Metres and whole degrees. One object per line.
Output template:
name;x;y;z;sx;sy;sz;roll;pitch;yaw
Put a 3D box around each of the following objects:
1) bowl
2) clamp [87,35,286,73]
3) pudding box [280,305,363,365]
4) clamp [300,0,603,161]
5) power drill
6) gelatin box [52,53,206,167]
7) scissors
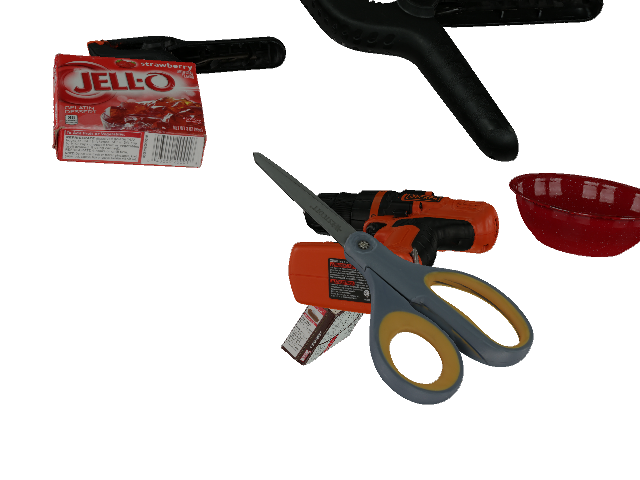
bowl;0.272;-0.023;1.106;0.162;0.055;0.162;5;19;-2
clamp;-0.115;-0.146;0.860;0.172;0.039;0.120;19;27;41
pudding box;0.015;0.088;1.241;0.039;0.090;0.113;40;33;14
clamp;0.065;-0.138;0.688;0.210;0.164;0.036;21;-36;8
power drill;0.044;0.001;0.915;0.185;0.057;0.187;4;21;24
gelatin box;-0.118;-0.080;0.653;0.089;0.030;0.073;2;44;-16
scissors;0.019;0.021;0.590;0.202;0.016;0.096;29;52;18
